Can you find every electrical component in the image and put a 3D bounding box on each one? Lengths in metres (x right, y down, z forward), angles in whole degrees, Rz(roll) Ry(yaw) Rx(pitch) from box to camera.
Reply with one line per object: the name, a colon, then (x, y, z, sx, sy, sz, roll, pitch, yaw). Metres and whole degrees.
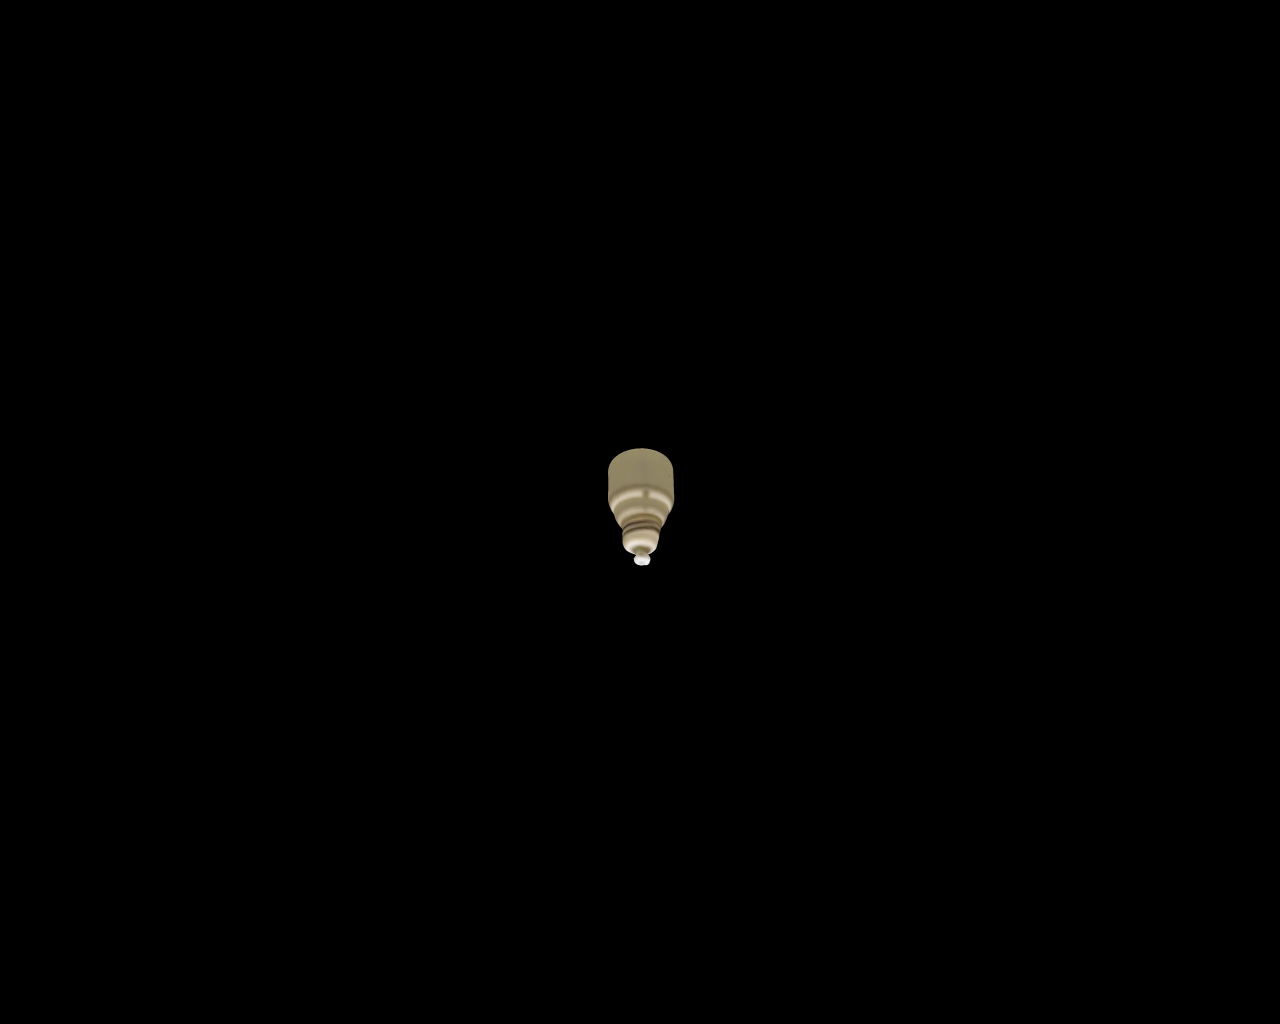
electrical component: (0.001, -0.003, 0.650, 0.040, 0.078, 0.040, 0, -33, 0)
